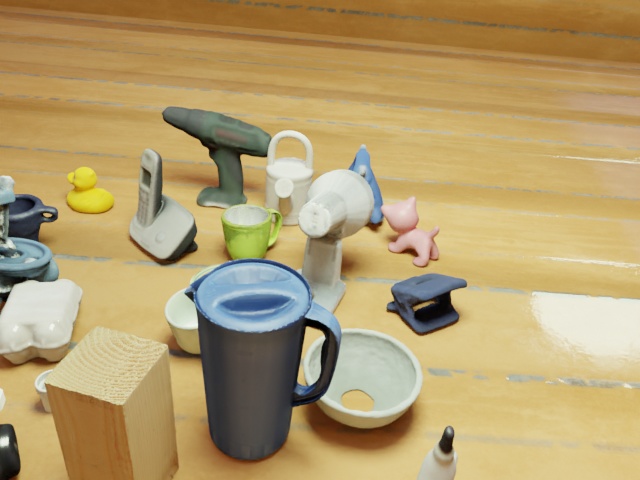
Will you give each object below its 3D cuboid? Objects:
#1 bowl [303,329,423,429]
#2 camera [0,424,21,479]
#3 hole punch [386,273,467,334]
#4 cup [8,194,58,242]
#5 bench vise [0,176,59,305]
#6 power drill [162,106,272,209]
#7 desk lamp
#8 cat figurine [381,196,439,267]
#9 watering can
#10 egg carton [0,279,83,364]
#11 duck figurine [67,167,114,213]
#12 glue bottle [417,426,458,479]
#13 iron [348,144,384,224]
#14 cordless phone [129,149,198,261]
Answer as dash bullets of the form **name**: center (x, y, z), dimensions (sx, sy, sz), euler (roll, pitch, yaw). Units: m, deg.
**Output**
- **bowl**: center (0.057, 0.205, 0.805), dimensions (0.167, 0.075, 0.167), euler (4, 33, -2)
- **camera**: center (-0.410, 0.257, 0.628), dimensions (0.137, 0.101, 0.142), euler (-11, 36, -24)
- **hole punch**: center (0.181, 0.092, 0.984), dimensions (0.109, 0.091, 0.100), euler (-15, 38, -29)
- **cup**: center (-0.536, -0.025, 1.050), dimensions (0.118, 0.095, 0.091), euler (1, 33, -7)
- **bench vise**: center (-0.495, 0.026, 0.863), dimensions (0.121, 0.220, 0.207), euler (10, 33, 8)
- **power drill**: center (-0.219, -0.176, 1.227), dimensions (0.229, 0.208, 0.075), euler (5, 33, -1)
- **desk lamp**: center (0.009, 0.004, 0.981), dimensions (0.117, 0.214, 0.203), euler (15, 34, 14)
- **cat figurine**: center (0.182, -0.026, 1.142), dimensions (0.127, 0.118, 0.067), euler (28, 39, 31)
- **watering can**: center (-0.062, -0.132, 1.197), dimensions (0.101, 0.194, 0.172), euler (-6, 34, -17)
- **egg carton**: center (-0.423, 0.119, 0.869), dimensions (0.107, 0.069, 0.150), euler (-2, 34, -12)
- **duck figurine**: center (-0.483, -0.109, 1.197), dimensions (0.104, 0.086, 0.078), euler (15, 34, 15)
- **glue bottle**: center (0.127, 0.265, 0.632), dimensions (0.037, 0.173, 0.078), euler (19, 35, 21)
- **iron**: center (0.090, -0.140, 1.282), dimensions (0.118, 0.141, 0.258), euler (6, 33, 0)
- **cordless phone**: center (-0.295, -0.066, 1.068), dimensions (0.147, 0.185, 0.094), euler (29, 40, 32)
